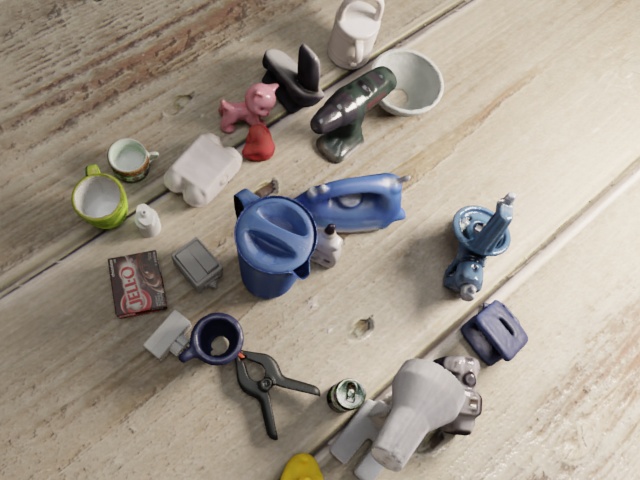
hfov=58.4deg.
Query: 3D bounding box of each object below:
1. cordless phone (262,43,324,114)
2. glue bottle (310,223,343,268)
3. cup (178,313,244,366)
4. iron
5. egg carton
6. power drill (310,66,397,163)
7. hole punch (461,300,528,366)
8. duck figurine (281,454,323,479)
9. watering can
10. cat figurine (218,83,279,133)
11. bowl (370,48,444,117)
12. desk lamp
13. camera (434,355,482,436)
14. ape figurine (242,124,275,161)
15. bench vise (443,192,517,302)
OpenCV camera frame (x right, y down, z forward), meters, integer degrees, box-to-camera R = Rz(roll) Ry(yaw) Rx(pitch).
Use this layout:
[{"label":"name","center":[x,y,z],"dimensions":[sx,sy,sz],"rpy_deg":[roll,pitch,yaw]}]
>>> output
[{"label":"cordless phone","center":[-0.051,-0.365,1.186],"dimensions":[0.094,0.185,0.147],"rpy_deg":[-42,82,-19]},{"label":"glue bottle","center":[0.010,0.004,1.076],"dimensions":[0.078,0.173,0.037],"rpy_deg":[26,69,1]},{"label":"cup","center":[-0.194,0.190,1.021],"dimensions":[0.118,0.095,0.091],"rpy_deg":[-29,78,-17]},{"label":"iron","center":[0.050,-0.086,1.131],"dimensions":[0.258,0.141,0.118],"rpy_deg":[-7,72,-11]},{"label":"egg carton","center":[-0.231,-0.139,1.141],"dimensions":[0.107,0.069,0.150],"rpy_deg":[35,70,4]},{"label":"power drill","center":[0.055,-0.243,1.149],"dimensions":[0.075,0.208,0.230],"rpy_deg":[43,70,7]},{"label":"hole punch","center":[0.347,0.176,1.117],"dimensions":[0.101,0.091,0.108],"rpy_deg":[-34,80,-18]},{"label":"duck figurine","center":[-0.027,0.420,0.975],"dimensions":[0.077,0.086,0.104],"rpy_deg":[4,71,-8]},{"label":"watering can","center":[0.077,-0.474,1.239],"dimensions":[0.101,0.194,0.173],"rpy_deg":[-22,76,-15]},{"label":"cat figurine","center":[-0.145,-0.281,1.177],"dimensions":[0.128,0.117,0.067],"rpy_deg":[-10,73,-12]},{"label":"bowl","center":[0.184,-0.337,1.274],"dimensions":[0.167,0.074,0.167],"rpy_deg":[3,71,-8]},{"label":"desk lamp","center":[0.132,0.313,0.970],"dimensions":[0.118,0.213,0.203],"rpy_deg":[39,70,6]},{"label":"camera","center":[0.221,0.280,1.056],"dimensions":[0.137,0.100,0.143],"rpy_deg":[10,70,-6]},{"label":"ape figurine","center":[-0.127,-0.205,1.168],"dimensions":[0.076,0.092,0.078],"rpy_deg":[44,70,7]},{"label":"bench vise","center":[0.322,0.010,1.101],"dimensions":[0.121,0.219,0.207],"rpy_deg":[1,71,-9]}]
